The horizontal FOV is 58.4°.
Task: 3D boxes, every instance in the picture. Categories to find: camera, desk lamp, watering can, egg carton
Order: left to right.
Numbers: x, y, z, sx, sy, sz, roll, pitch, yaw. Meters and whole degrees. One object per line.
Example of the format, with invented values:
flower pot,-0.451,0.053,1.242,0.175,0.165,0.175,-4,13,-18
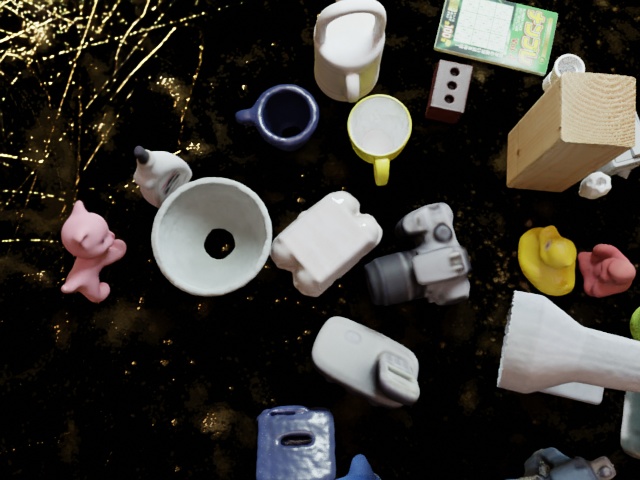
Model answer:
egg carton,0.008,0.003,0.819,0.150,0.069,0.107,-42,83,-6
watering can,0.038,-0.286,0.804,0.101,0.194,0.173,-26,81,-4
camera,0.130,0.030,0.800,0.137,0.101,0.143,-14,81,-2
desk lamp,0.306,0.143,0.725,0.203,0.213,0.118,13,81,2

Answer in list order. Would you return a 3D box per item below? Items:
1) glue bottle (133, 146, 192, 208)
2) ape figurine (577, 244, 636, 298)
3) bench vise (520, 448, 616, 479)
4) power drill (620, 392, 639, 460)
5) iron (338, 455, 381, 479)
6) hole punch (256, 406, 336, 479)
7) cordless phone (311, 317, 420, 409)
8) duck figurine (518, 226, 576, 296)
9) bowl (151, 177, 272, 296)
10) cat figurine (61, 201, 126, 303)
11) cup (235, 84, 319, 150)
glue bottle,-0.223,-0.093,0.782,0.037,0.173,0.078,28,82,5
ape figurine,0.408,0.045,0.803,0.076,0.092,0.078,33,82,5
bench vise,0.268,0.326,0.691,0.121,0.220,0.207,40,83,6
power drill,0.463,0.248,0.711,0.075,0.208,0.230,10,81,2
iron,0.058,0.417,0.715,0.118,0.141,0.258,-20,81,-3
hole punch,-0.034,0.274,0.764,0.108,0.091,0.101,-3,81,0
cordless phone,0.061,0.160,0.735,0.147,0.185,0.094,23,81,4
duck figurine,0.332,0.027,0.809,0.077,0.086,0.104,-20,81,-3
bowl,-0.148,-0.001,0.817,0.167,0.075,0.167,0,81,0
cat figurine,-0.325,0.017,0.791,0.067,0.118,0.128,17,81,3
cup,-0.060,-0.166,0.834,0.117,0.095,0.092,-2,81,0
